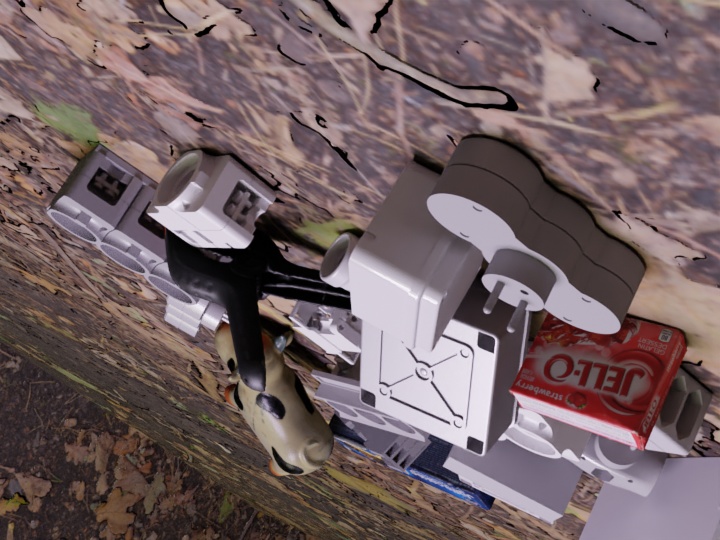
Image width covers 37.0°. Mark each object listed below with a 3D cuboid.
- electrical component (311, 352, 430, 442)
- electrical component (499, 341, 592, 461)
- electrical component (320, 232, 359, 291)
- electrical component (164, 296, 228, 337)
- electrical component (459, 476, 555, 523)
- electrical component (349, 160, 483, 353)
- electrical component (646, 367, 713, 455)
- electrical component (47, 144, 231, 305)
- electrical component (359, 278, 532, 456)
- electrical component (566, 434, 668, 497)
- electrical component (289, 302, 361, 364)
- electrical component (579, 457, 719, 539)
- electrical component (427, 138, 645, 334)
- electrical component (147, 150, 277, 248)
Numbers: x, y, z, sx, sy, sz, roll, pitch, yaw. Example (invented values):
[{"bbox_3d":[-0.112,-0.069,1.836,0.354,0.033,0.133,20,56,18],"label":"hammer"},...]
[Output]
[{"bbox_3d":[0.022,0.115,1.034,0.121,0.063,0.079,8,153,48],"label":"electrical component"},{"bbox_3d":[0.104,0.095,0.854,0.150,0.061,0.089,13,156,41],"label":"electrical component"},{"bbox_3d":[0.000,0.000,0.792,0.046,0.040,0.040,30,163,-23],"label":"electrical component"},{"bbox_3d":[-0.157,0.038,1.111,0.074,0.052,0.138,30,162,-3],"label":"electrical component"},{"bbox_3d":[0.154,0.196,1.066,0.109,0.056,0.108,23,161,18],"label":"electrical component"},{"bbox_3d":[0.037,-0.005,0.657,0.057,0.078,0.113,28,163,11],"label":"electrical component"},{"bbox_3d":[0.184,0.087,0.733,0.066,0.047,0.077,37,161,-25],"label":"electrical component"},{"bbox_3d":[-0.193,-0.035,0.949,0.150,0.061,0.089,35,161,-19],"label":"electrical component"},{"bbox_3d":[0.058,0.058,0.756,0.109,0.056,0.108,21,127,27],"label":"electrical component"},{"bbox_3d":[0.205,0.141,0.859,0.077,0.043,0.079,25,162,11],"label":"electrical component"},{"bbox_3d":[-0.017,0.045,0.935,0.081,0.042,0.064,39,158,-32],"label":"electrical component"},{"bbox_3d":[0.259,0.214,0.876,0.060,0.105,0.186,32,162,-10],"label":"electrical component"},{"bbox_3d":[0.091,-0.002,0.587,0.138,0.073,0.052,37,161,-24],"label":"electrical component"},{"bbox_3d":[-0.115,-0.052,0.801,0.056,0.050,0.089,38,160,-30],"label":"electrical component"}]
